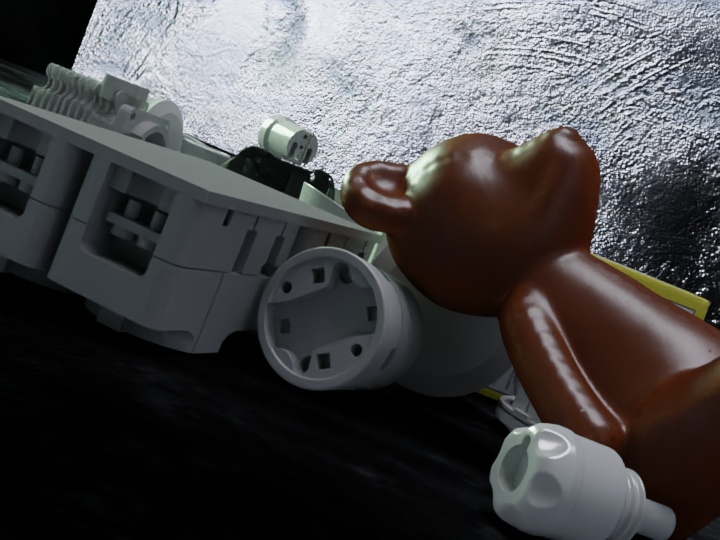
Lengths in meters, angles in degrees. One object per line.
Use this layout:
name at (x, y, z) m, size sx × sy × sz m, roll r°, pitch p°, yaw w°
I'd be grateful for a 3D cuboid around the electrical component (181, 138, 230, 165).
electrical component at (-0.145, -0.083, 0.952) m, size 0.045 × 0.055 × 0.045 m, roll 22°, pitch 5°, yaw -2°

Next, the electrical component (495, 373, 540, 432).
electrical component at (0.107, 0.063, 0.498) m, size 0.080 × 0.051 × 0.080 m, roll 22°, pitch 5°, yaw -2°

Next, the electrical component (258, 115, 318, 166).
electrical component at (-0.065, -0.117, 0.980) m, size 0.040 × 0.040 × 0.046 m, roll 18°, pitch 8°, yaw -42°

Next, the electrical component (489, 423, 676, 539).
electrical component at (0.074, 0.072, 0.343) m, size 0.061 × 0.035 × 0.035 m, roll 23°, pitch 4°, yaw -20°

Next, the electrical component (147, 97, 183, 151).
electrical component at (-0.197, -0.117, 0.958) m, size 0.051 × 0.080 × 0.080 m, roll 19°, pitch 3°, yaw 19°

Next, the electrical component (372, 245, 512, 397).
electrical component at (0.041, 0.020, 0.517) m, size 0.080 × 0.080 × 0.051 m, roll 23°, pitch -1°, yaw 6°

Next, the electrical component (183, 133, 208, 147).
electrical component at (-0.182, -0.099, 1.056) m, size 0.099 × 0.064 × 0.099 m, roll 28°, pitch 16°, yaw -9°

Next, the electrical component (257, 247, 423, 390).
electrical component at (-0.006, 0.022, 0.431) m, size 0.055 × 0.055 × 0.047 m, roll 25°, pitch 2°, yaw 26°

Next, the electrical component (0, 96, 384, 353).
electrical component at (-0.076, -0.014, 0.465) m, size 0.105 × 0.060 × 0.186 m, roll 24°, pitch 5°, yaw 19°

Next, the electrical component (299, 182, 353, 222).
electrical component at (-0.006, -0.016, 0.780) m, size 0.099 × 0.064 × 0.099 m, roll 22°, pitch 5°, yaw -2°
